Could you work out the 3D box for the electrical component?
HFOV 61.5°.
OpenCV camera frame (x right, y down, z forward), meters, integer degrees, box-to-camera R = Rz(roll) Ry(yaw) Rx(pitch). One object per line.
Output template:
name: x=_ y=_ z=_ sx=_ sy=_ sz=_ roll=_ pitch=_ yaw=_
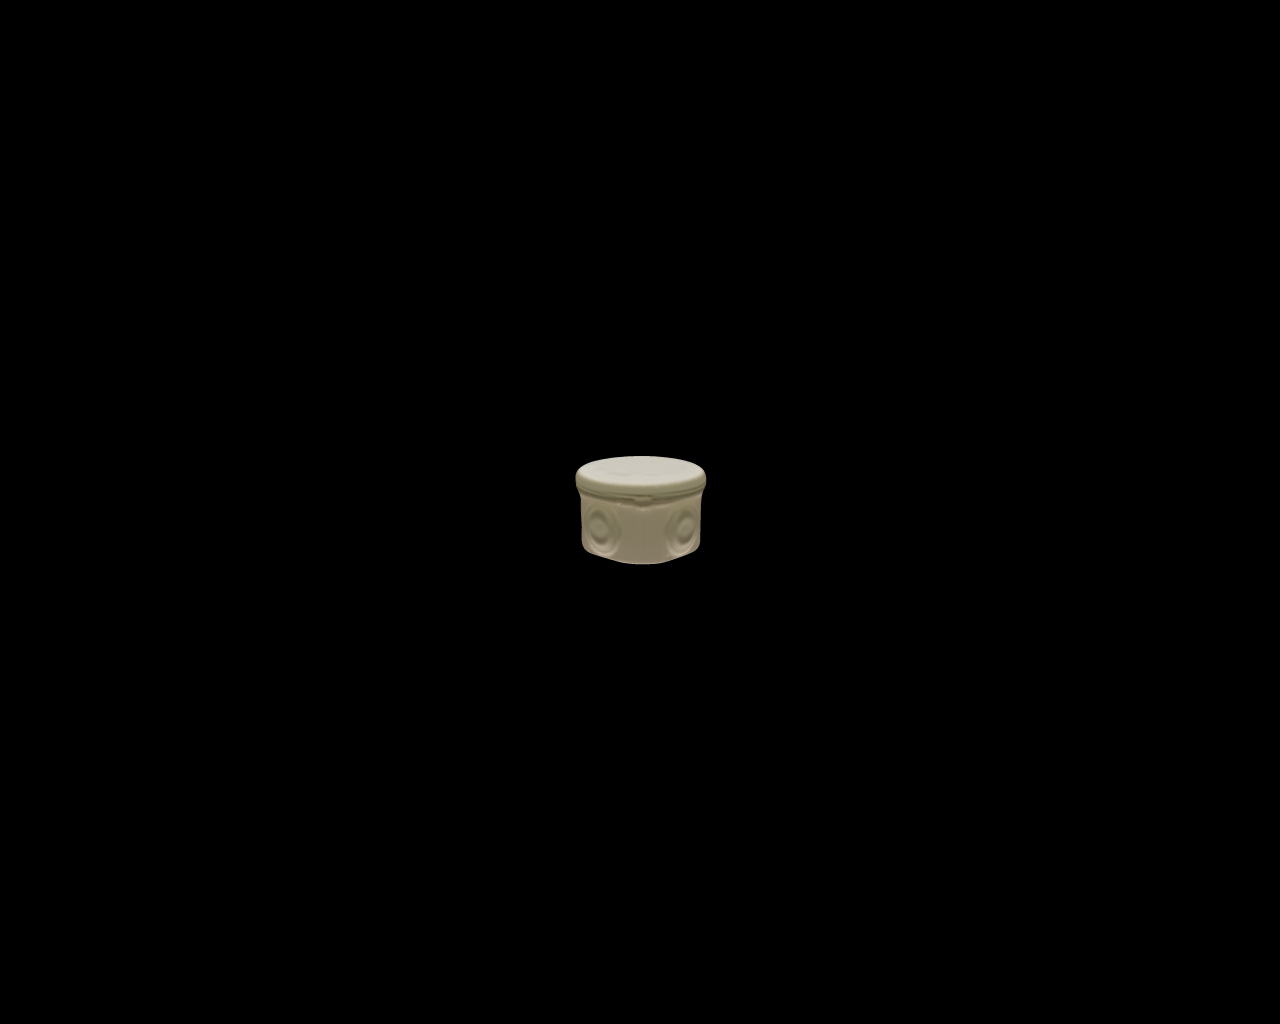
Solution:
electrical component: x=0.001 y=-0.003 z=0.650 sx=0.080 sy=0.051 sz=0.080 roll=0 pitch=15 yaw=0
